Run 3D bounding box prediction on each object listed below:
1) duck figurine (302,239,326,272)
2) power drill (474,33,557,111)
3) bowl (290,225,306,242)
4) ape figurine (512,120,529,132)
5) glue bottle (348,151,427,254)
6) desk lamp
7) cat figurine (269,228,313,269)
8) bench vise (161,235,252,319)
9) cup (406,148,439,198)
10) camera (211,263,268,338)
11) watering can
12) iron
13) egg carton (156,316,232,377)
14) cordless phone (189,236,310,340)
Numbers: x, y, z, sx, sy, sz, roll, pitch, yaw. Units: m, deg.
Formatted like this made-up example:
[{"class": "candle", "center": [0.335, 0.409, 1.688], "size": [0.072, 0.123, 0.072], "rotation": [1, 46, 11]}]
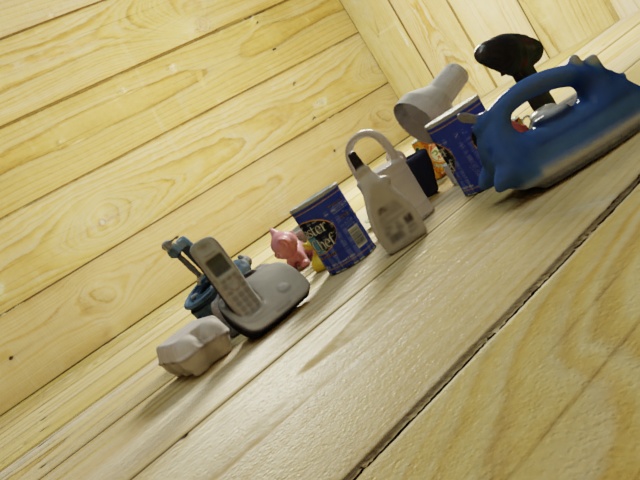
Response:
[{"class": "duck figurine", "center": [0.011, 0.004, 1.163], "size": [0.105, 0.086, 0.077], "rotation": [-36, 8, -24]}, {"class": "power drill", "center": [0.382, -0.293, 1.065], "size": [0.075, 0.208, 0.230], "rotation": [-26, 10, 42]}, {"class": "bowl", "center": [-0.019, -0.012, 1.460], "size": [0.167, 0.075, 0.167], "rotation": [-32, 7, 5]}, {"class": "ape figurine", "center": [0.338, -0.191, 1.034], "size": [0.077, 0.092, 0.076], "rotation": [-30, 7, 18]}, {"class": "glue bottle", "center": [0.096, -0.067, 0.912], "size": [0.078, 0.173, 0.037], "rotation": [-33, 7, -2]}, {"class": "desk lamp", "center": [0.291, -0.264, 1.248], "size": [0.203, 0.213, 0.117], "rotation": [-35, 7, -16]}, {"class": "cat figurine", "center": [-0.070, 0.014, 1.326], "size": [0.067, 0.118, 0.128], "rotation": [-30, 8, 20]}, {"class": "bench vise", "center": [-0.239, 0.074, 1.230], "size": [0.121, 0.220, 0.208], "rotation": [-30, 8, 22]}, {"class": "cup", "center": [0.207, -0.134, 1.210], "size": [0.091, 0.095, 0.118], "rotation": [-30, 8, 23]}, {"class": "camera", "center": [-0.140, 0.100, 1.105], "size": [0.143, 0.101, 0.136], "rotation": [-33, 7, -4]}, {"class": "watering can", "center": [0.118, -0.115, 1.057], "size": [0.101, 0.194, 0.173], "rotation": [-31, 7, 15]}, {"class": "iron", "center": [0.317, -0.169, 0.768], "size": [0.258, 0.141, 0.118], "rotation": [-32, 7, 3]}, {"class": "egg carton", "center": [-0.216, 0.184, 0.985], "size": [0.107, 0.069, 0.150], "rotation": [-37, 8, -35]}, {"class": "cordless phone", "center": [-0.118, 0.057, 0.952], "size": [0.148, 0.185, 0.094], "rotation": [-37, 9, -33]}]
